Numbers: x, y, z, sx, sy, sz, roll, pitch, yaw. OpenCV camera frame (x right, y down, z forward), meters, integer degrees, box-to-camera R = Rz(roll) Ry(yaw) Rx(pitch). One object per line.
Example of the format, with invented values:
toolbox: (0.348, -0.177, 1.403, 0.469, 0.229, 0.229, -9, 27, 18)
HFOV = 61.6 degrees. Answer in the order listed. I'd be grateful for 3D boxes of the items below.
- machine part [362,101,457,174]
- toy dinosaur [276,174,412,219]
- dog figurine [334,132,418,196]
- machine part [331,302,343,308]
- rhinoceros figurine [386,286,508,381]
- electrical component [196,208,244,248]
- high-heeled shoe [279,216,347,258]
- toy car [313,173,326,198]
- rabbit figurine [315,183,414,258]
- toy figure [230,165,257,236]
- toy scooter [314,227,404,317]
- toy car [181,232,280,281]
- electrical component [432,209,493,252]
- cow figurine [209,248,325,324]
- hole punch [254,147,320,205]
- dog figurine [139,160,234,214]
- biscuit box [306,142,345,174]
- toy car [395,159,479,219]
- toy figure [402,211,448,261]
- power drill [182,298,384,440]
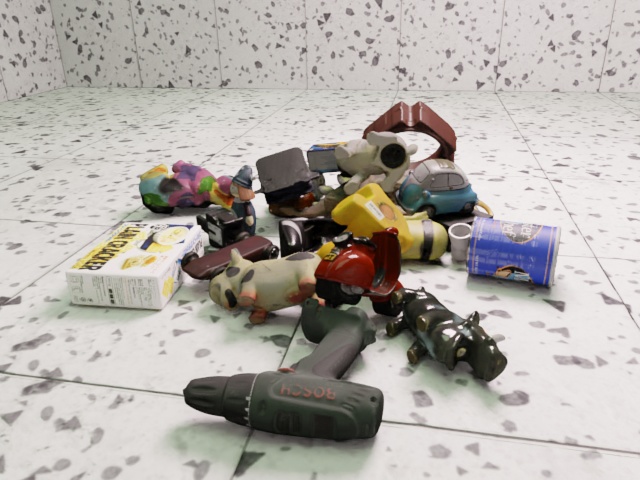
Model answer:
machine part: (0.219, -0.227, 1.328, 0.201, 0.201, 0.087, 31, 45, -29)
toy dinosaur: (0.131, -0.106, 1.212, 0.472, 0.104, 0.199, -8, 25, -13)
dog figurine: (0.111, -0.176, 1.111, 0.172, 0.121, 0.191, -3, 19, 7)
machine part: (-0.013, 0.073, 0.901, 0.084, 0.039, 0.139, -15, 25, -39)
rhinoceros figurine: (0.171, 0.128, 0.737, 0.112, 0.073, 0.190, -1, 20, -26)
electrical component: (-0.201, -0.023, 1.083, 0.048, 0.074, 0.119, -19, 27, -34)
high-heeled shoe: (-0.002, -0.003, 0.980, 0.145, 0.086, 0.249, -4, 10, -5)
toy car: (-0.041, -0.164, 1.387, 0.056, 0.073, 0.202, -12, 26, -25)
rabbit figurine: (0.069, 0.010, 0.924, 0.162, 0.173, 0.122, 45, 29, -6)
toy figure: (-0.157, -0.076, 1.099, 0.064, 0.154, 0.058, 12, 25, 25)
toy scooter: (0.070, 0.035, 0.792, 0.183, 0.135, 0.075, 19, -9, -42)
toy car: (-0.160, 0.037, 0.969, 0.089, 0.053, 0.202, 25, 30, 26)
electrical component: (0.279, -0.025, 1.083, 0.115, 0.058, 0.134, -16, 28, -26)
cow figurine: (-0.086, 0.064, 0.844, 0.195, 0.085, 0.127, -13, 37, 16)
hole punch: (-0.072, -0.123, 1.163, 0.142, 0.092, 0.116, -15, 48, -2)
dog figurine: (-0.283, -0.110, 1.245, 0.219, 0.108, 0.191, 17, 29, 30)
biscuit box: (0.073, -0.198, 1.265, 0.203, 0.059, 0.063, -2, 24, 17)
toy car: (0.235, -0.106, 1.063, 0.162, 0.102, 0.109, -4, 34, -6)
toy figure: (0.148, 0.002, 1.002, 0.180, 0.082, 0.089, 0, 42, -14)
power drill: (-0.025, 0.154, 0.670, 0.232, 0.085, 0.207, 8, 22, 17)
